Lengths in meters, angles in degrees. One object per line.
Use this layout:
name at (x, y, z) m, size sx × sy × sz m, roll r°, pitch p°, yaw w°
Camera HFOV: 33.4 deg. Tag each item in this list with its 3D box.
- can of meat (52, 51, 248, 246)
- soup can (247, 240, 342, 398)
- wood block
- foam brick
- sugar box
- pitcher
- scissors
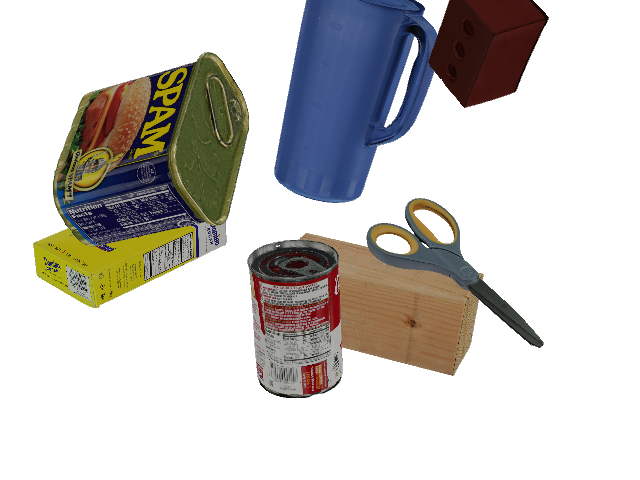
can of meat at (-0.095, -0.049, 0.597) m, size 0.084 × 0.102 × 0.057 m, roll -12°, pitch -44°, yaw 23°
soup can at (-0.018, 0.059, 0.805) m, size 0.068 × 0.102 × 0.068 m, roll -3°, pitch 23°, yaw 1°
wood block at (0.061, 0.067, 1.160) m, size 0.206 × 0.091 × 0.090 m, roll 13°, pitch 22°, yaw 16°
foam brick at (0.121, -0.146, 0.780) m, size 0.051 × 0.053 × 0.078 m, roll -22°, pitch -29°, yaw -24°
sugar box at (-0.188, 0.002, 1.075) m, size 0.093 × 0.048 × 0.175 m, roll 24°, pitch 39°, yaw 34°
pitcher at (0.032, -0.166, 1.211) m, size 0.145 × 0.243 × 0.149 m, roll 10°, pitch 22°, yaw -11°
scissors at (0.108, 0.032, 0.937) m, size 0.096 × 0.016 × 0.202 m, roll -13°, pitch 44°, yaw -12°
